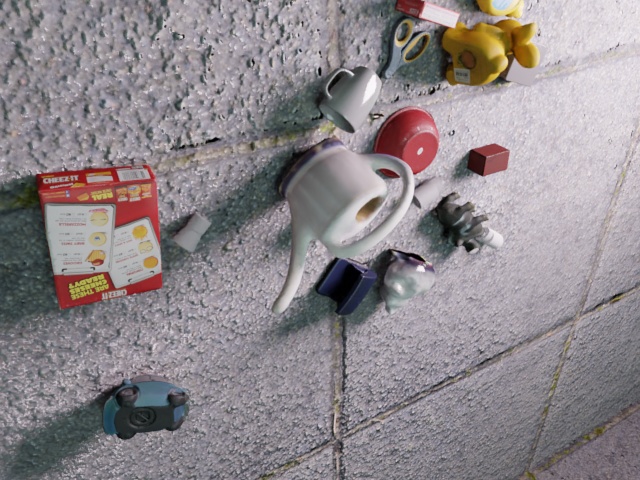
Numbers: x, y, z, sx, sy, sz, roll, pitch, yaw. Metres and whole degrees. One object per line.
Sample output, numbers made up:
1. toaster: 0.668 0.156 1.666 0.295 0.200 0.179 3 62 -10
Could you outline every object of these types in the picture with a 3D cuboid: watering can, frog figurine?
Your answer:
1. watering can: 0.003 -0.047 0.927 0.348 0.228 0.102 -40 150 -3
2. frog figurine: 0.200 0.112 1.225 0.137 0.123 0.158 4 106 -56
